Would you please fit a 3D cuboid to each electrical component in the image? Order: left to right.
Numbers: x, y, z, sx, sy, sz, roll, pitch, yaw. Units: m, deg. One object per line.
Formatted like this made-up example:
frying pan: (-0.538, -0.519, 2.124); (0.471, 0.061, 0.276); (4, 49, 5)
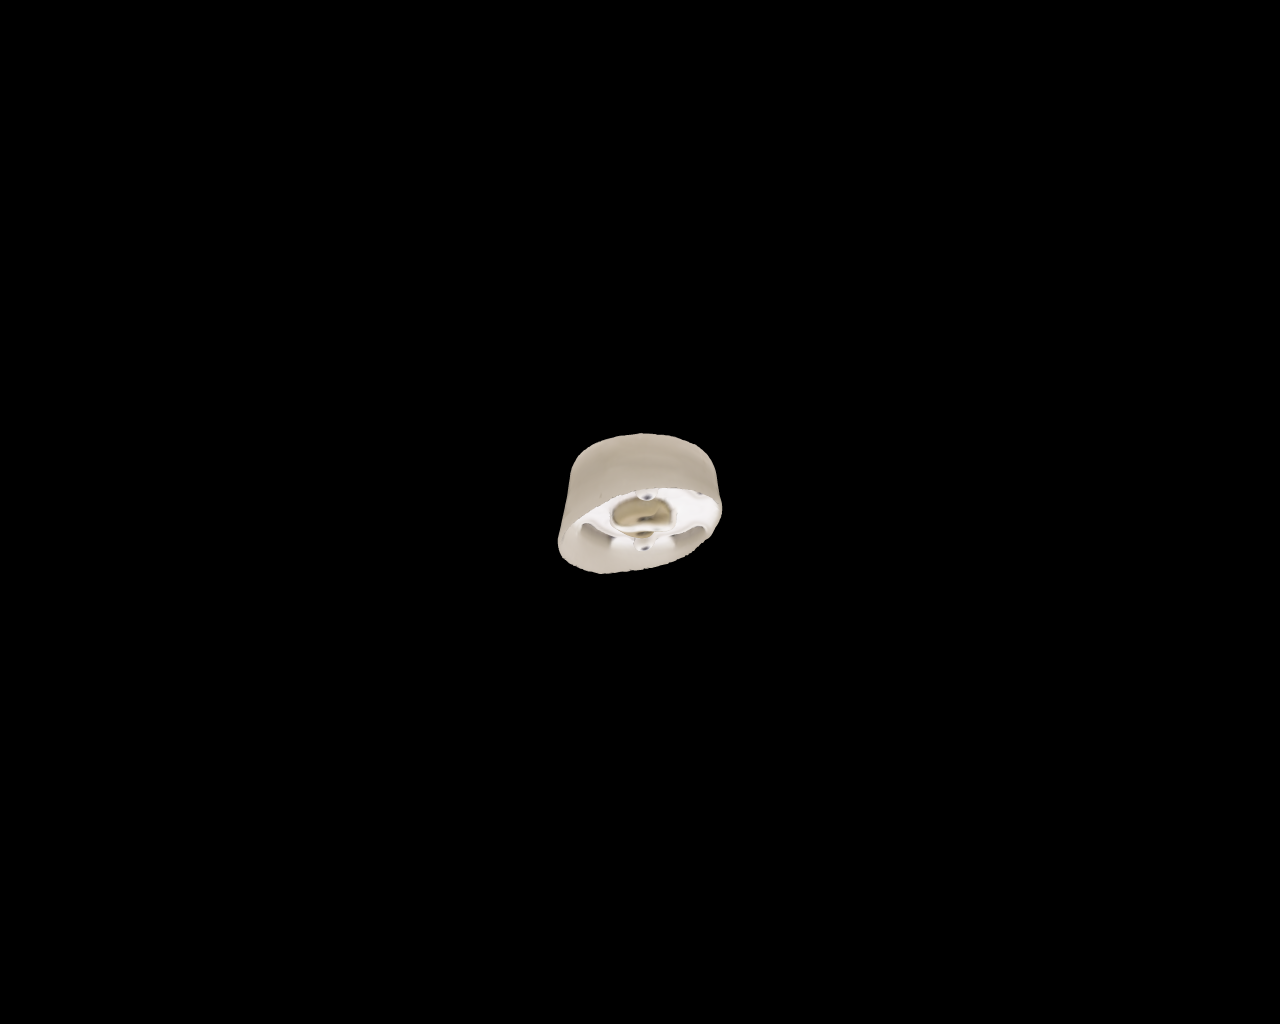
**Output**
electrical component: (0.001, -0.003, 0.650); (0.099, 0.064, 0.099); (0, -31, 0)
